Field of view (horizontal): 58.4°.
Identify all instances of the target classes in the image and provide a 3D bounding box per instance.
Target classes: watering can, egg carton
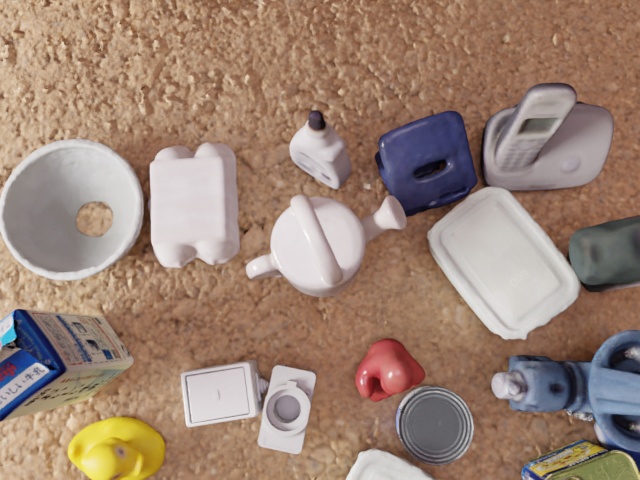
[{"bbox_3d":[0.005,0.000,0.614,0.173,0.101,0.194,-43,-8,-5],"label":"watering can"},{"bbox_3d":[-0.150,-0.042,0.687,0.107,0.150,0.069,-5,-9,1],"label":"egg carton"}]

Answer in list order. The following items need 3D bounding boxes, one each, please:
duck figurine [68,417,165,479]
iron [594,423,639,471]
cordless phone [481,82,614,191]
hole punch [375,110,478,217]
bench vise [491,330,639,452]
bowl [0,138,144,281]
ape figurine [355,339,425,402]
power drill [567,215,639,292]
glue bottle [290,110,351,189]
[{"bbox_3d":[-0.234,0.240,0.635,0.104,0.077,0.086,7,-9,3],"label":"duck figurine"},{"bbox_3d":[0.419,0.282,0.587,0.258,0.119,0.141,37,-6,7],"label":"iron"},{"bbox_3d":[0.264,-0.119,0.632,0.147,0.094,0.185,-5,-9,1],"label":"cordless phone"},{"bbox_3d":[0.128,-0.088,0.678,0.108,0.101,0.091,-20,-9,-2],"label":"hole punch"},{"bbox_3d":[0.291,0.162,0.569,0.207,0.121,0.220,-17,-9,-1],"label":"bench vise"},{"bbox_3d":[-0.283,-0.031,0.685,0.167,0.167,0.075,0,-9,1],"label":"bowl"},{"bbox_3d":[0.080,0.149,0.640,0.077,0.076,0.092,7,-9,3],"label":"ape figurine"},{"bbox_3d":[0.362,0.005,0.599,0.229,0.075,0.208,-10,-9,0],"label":"power drill"},{"bbox_3d":[0.000,-0.107,0.642,0.078,0.037,0.173,35,-7,7],"label":"glue bottle"}]
